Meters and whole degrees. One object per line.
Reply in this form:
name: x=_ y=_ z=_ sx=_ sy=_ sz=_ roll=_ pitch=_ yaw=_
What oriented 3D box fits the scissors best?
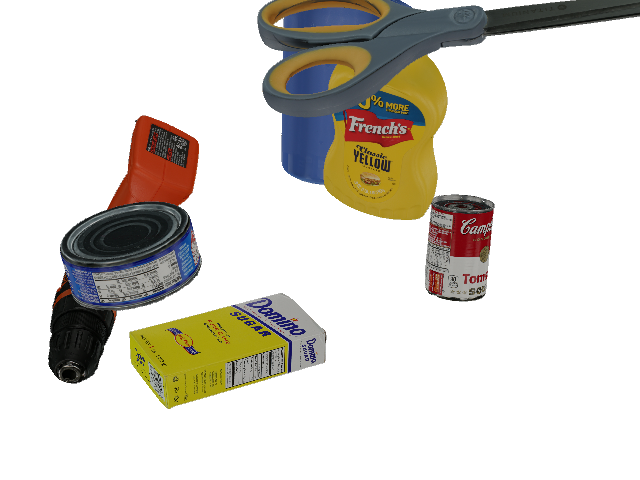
scissors: x=0.058 y=-0.091 z=0.510 sx=0.202 sy=0.096 sz=0.016 roll=7 pitch=-38 yaw=20

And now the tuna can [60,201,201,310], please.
tuna can: x=-0.121 y=0.008 z=0.680 sx=0.086 sy=0.034 sz=0.086 roll=-8 pitch=27 yaw=4

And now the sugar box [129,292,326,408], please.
sugar box: x=-0.092 y=0.106 z=1.069 sx=0.176 sy=0.048 sz=0.093 roll=-16 pitch=33 yaw=-26

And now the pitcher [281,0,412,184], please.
pitcher: x=0.023 y=-0.195 z=1.311 sx=0.144 sy=0.243 sz=0.149 roll=-9 pitch=29 yaw=-27

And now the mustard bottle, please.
mustard bottle: x=0.053 y=-0.105 z=0.866 sx=0.096 sy=0.192 sz=0.058 roll=20 pitch=49 yaw=16

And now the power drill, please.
power drill: x=-0.167 y=0.004 z=0.875 sx=0.057 sy=0.188 sz=0.184 roll=25 pitch=29 yaw=-20

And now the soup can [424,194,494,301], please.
soup can: x=0.150 y=0.008 z=1.156 sx=0.068 sy=0.102 sz=0.068 roll=2 pitch=16 yaw=-1
